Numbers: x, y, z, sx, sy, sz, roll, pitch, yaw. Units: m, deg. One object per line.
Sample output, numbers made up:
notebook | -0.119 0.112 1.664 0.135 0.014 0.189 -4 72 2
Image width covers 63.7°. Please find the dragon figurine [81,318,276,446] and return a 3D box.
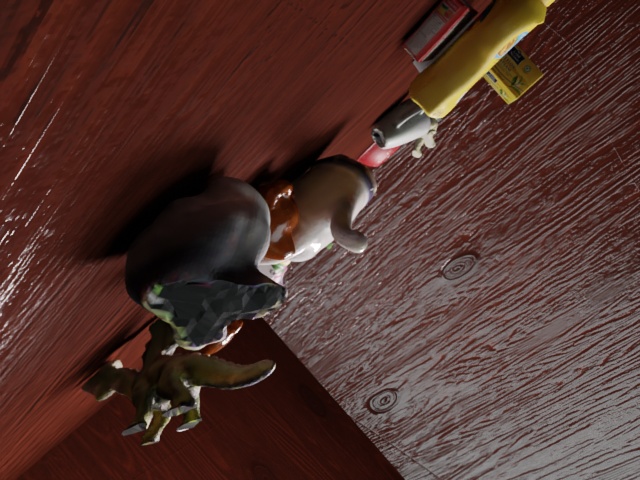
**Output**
dragon figurine | -0.268 0.220 0.946 0.408 0.248 0.120 -28 141 11

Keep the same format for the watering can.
watering can | 0.002 -0.038 0.746 0.228 0.103 0.346 -43 -158 -30

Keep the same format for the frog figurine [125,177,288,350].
frog figurine | -0.096 -0.003 0.446 0.135 0.122 0.163 -52 -151 34
